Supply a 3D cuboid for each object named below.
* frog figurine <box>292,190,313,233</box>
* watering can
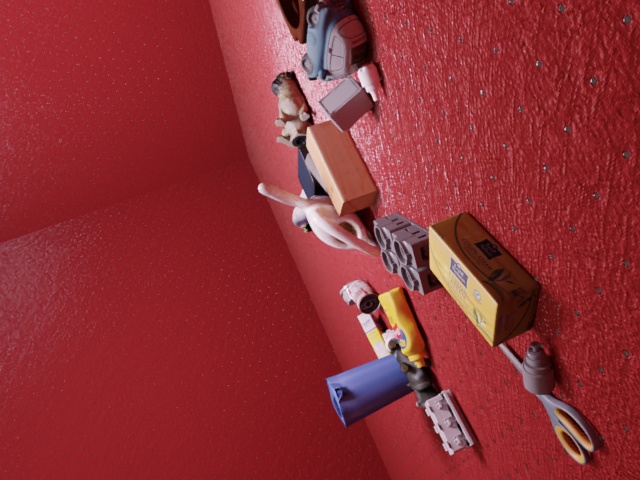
[{"bbox_3d":[-0.042,-0.119,1.796,0.135,0.123,0.162,-37,60,46],"label":"frog figurine"},{"bbox_3d":[0.004,-0.065,1.285,0.346,0.103,0.227,31,-170,-11],"label":"watering can"}]
